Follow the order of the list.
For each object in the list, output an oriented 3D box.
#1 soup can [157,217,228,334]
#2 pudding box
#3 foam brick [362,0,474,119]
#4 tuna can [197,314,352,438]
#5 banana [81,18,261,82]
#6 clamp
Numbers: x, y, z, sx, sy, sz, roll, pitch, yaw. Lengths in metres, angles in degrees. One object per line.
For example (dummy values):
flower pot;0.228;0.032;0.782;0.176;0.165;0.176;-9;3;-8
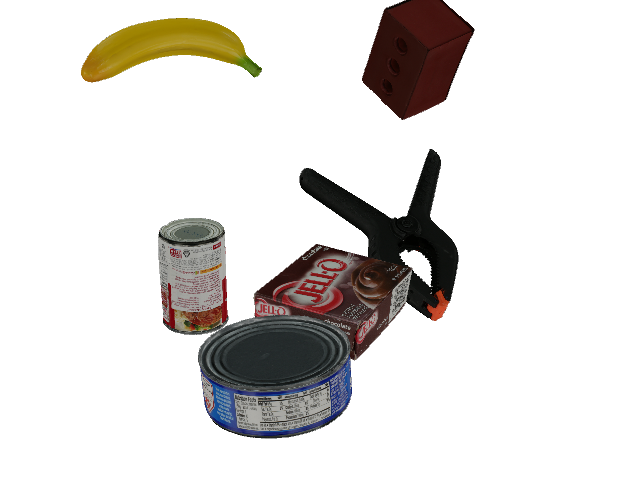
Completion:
soup can;-0.130;0.036;1.090;0.068;0.102;0.068;0;23;0
pudding box;0.011;0.046;0.849;0.090;0.039;0.113;15;25;22
foam brick;0.074;-0.143;0.826;0.051;0.053;0.078;-29;-26;-31
tuna can;-0.025;0.076;0.602;0.086;0.034;0.086;-3;22;1
banana;-0.154;-0.194;1.074;0.197;0.070;0.037;-9;-38;-32
clamp;0.074;-0.009;1.106;0.164;0.210;0.036;-5;-36;-15
